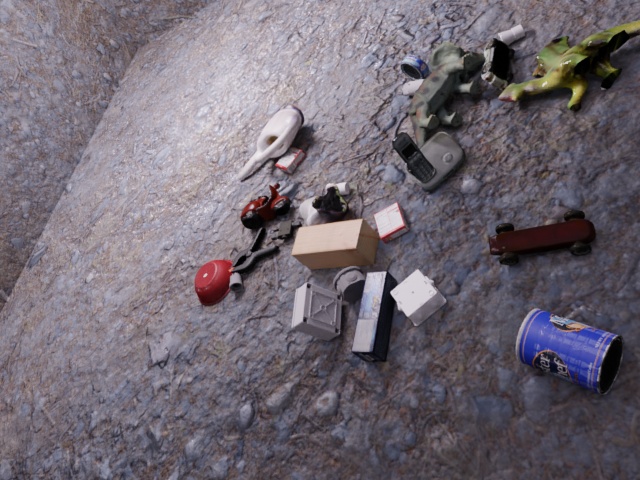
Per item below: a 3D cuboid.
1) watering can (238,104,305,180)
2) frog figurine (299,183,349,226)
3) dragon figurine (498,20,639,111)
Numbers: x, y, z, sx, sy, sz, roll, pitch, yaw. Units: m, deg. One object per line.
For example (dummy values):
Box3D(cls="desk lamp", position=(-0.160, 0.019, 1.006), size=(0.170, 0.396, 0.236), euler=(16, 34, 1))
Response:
Box3D(cls="watering can", position=(-0.169, -0.343, 1.792), size=(0.103, 0.229, 0.343), euler=(40, -38, -18))
Box3D(cls="frog figurine", position=(0.004, -0.073, 1.460), size=(0.122, 0.140, 0.156), euler=(28, -33, -11))
Box3D(cls="dragon figurine", position=(0.622, -0.454, 1.245), size=(0.408, 0.120, 0.248), euler=(-38, 34, 8))
